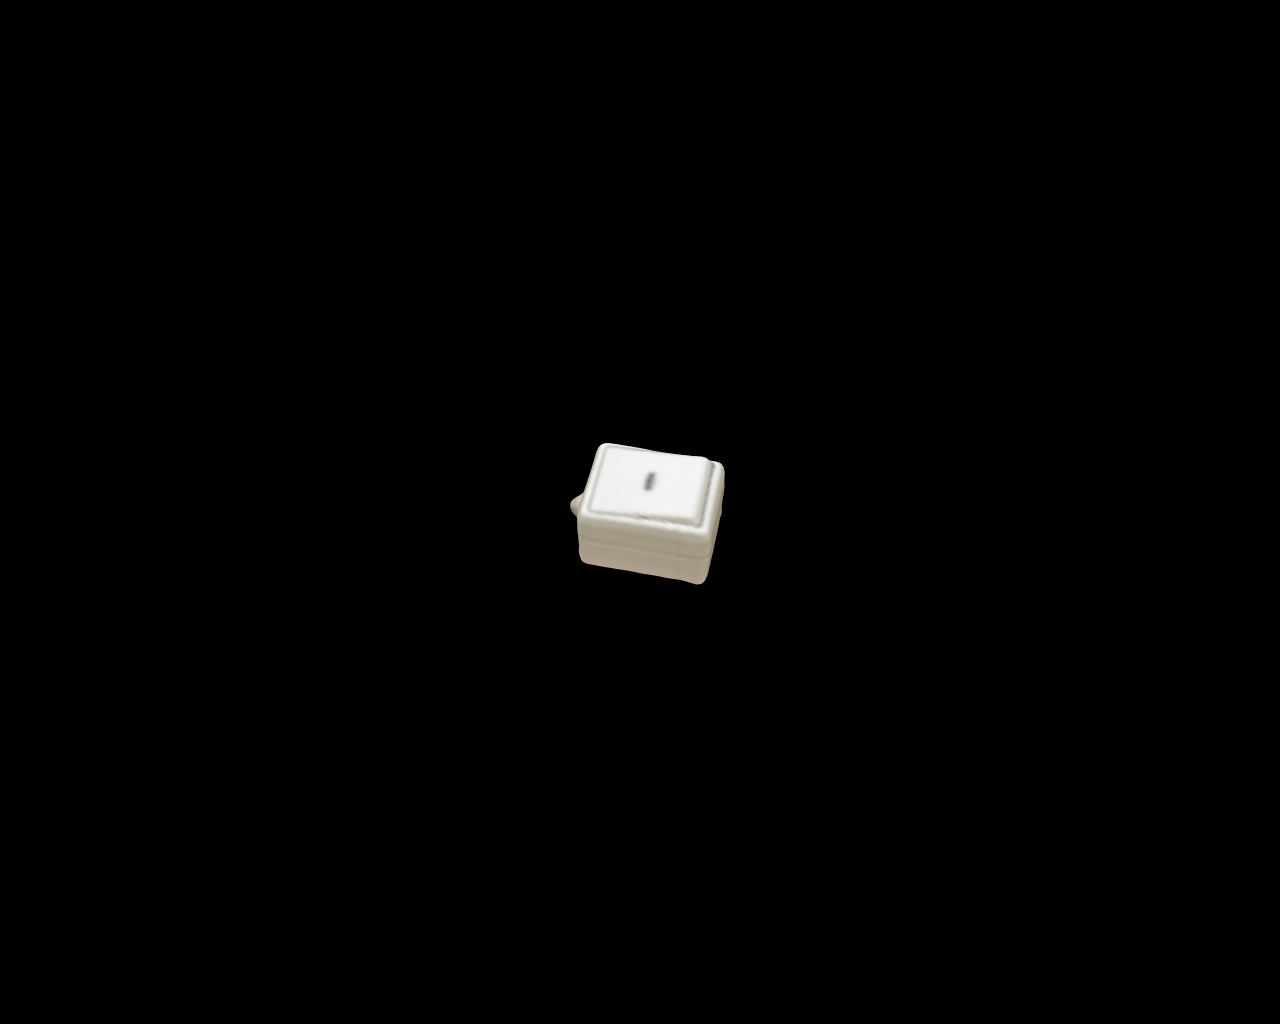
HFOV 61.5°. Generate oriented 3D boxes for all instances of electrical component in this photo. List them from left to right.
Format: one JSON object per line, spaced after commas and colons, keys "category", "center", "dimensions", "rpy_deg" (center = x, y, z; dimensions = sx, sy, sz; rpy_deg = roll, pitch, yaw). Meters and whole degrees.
{"category": "electrical component", "center": [0.001, -0.003, 0.650], "dimensions": [0.096, 0.062, 0.061], "rpy_deg": [10, -36, 8]}
